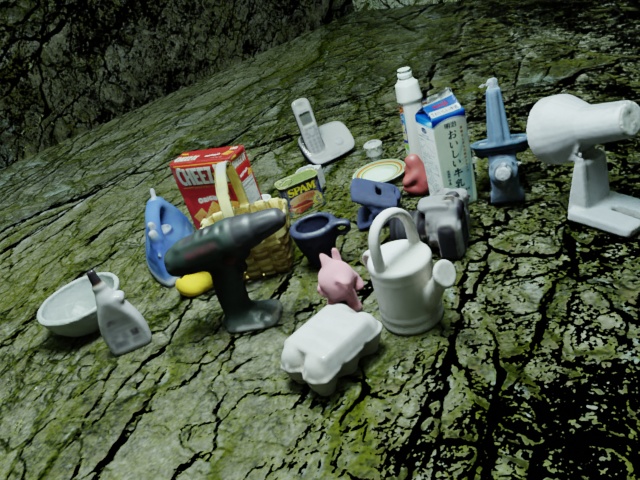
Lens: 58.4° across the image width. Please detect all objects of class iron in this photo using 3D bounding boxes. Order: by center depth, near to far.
[{"bbox_3d":[-0.355,-0.014,1.285,0.118,0.142,0.257,-20,29,-4],"label":"iron"}]

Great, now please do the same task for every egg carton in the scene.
[{"bbox_3d":[0.017,0.159,0.854,0.107,0.069,0.150,15,42,44],"label":"egg carton"}]

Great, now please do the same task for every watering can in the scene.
[{"bbox_3d":[0.129,0.041,0.866,0.172,0.194,0.101,1,34,31],"label":"watering can"}]

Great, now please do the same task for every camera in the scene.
[{"bbox_3d":[0.202,-0.039,1.060,0.136,0.101,0.143,-4,32,23],"label":"camera"}]

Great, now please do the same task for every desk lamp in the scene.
[{"bbox_3d":[0.465,-0.140,0.972,0.118,0.214,0.202,-30,31,-20],"label":"desk lamp"}]

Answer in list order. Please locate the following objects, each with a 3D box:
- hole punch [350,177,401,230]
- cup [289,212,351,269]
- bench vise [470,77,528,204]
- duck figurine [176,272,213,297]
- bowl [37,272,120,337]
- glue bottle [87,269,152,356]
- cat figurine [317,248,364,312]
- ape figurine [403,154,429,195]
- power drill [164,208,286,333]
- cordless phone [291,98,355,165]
[{"bbox_3d":[0.118,-0.087,1.201,0.101,0.091,0.108,-12,29,11],"label":"hole punch"},{"bbox_3d":[0.010,0.004,1.099,0.117,0.095,0.091,-9,30,15],"label":"cup"},{"bbox_3d":[0.363,-0.195,1.118,0.121,0.220,0.207,-16,29,3],"label":"bench vise"},{"bbox_3d":[-0.253,0.057,1.163,0.077,0.086,0.105,15,43,45],"label":"duck figurine"},{"bbox_3d":[-0.469,0.141,1.149,0.167,0.075,0.167,-13,29,8],"label":"bowl"},{"bbox_3d":[-0.369,0.124,1.020,0.078,0.173,0.037,-21,29,-6],"label":"glue bottle"},{"bbox_3d":[0.030,0.063,0.962,0.067,0.118,0.128,-12,29,10],"label":"cat figurine"},{"bbox_3d":[0.210,-0.147,1.253,0.078,0.092,0.075,-30,31,-21],"label":"ape figurine"},{"bbox_3d":[-0.139,0.053,0.979,0.229,0.209,0.075,-11,30,13],"label":"power drill"},{"bbox_3d":[0.003,-0.304,1.543,0.148,0.185,0.093,-29,31,-20],"label":"cordless phone"}]
